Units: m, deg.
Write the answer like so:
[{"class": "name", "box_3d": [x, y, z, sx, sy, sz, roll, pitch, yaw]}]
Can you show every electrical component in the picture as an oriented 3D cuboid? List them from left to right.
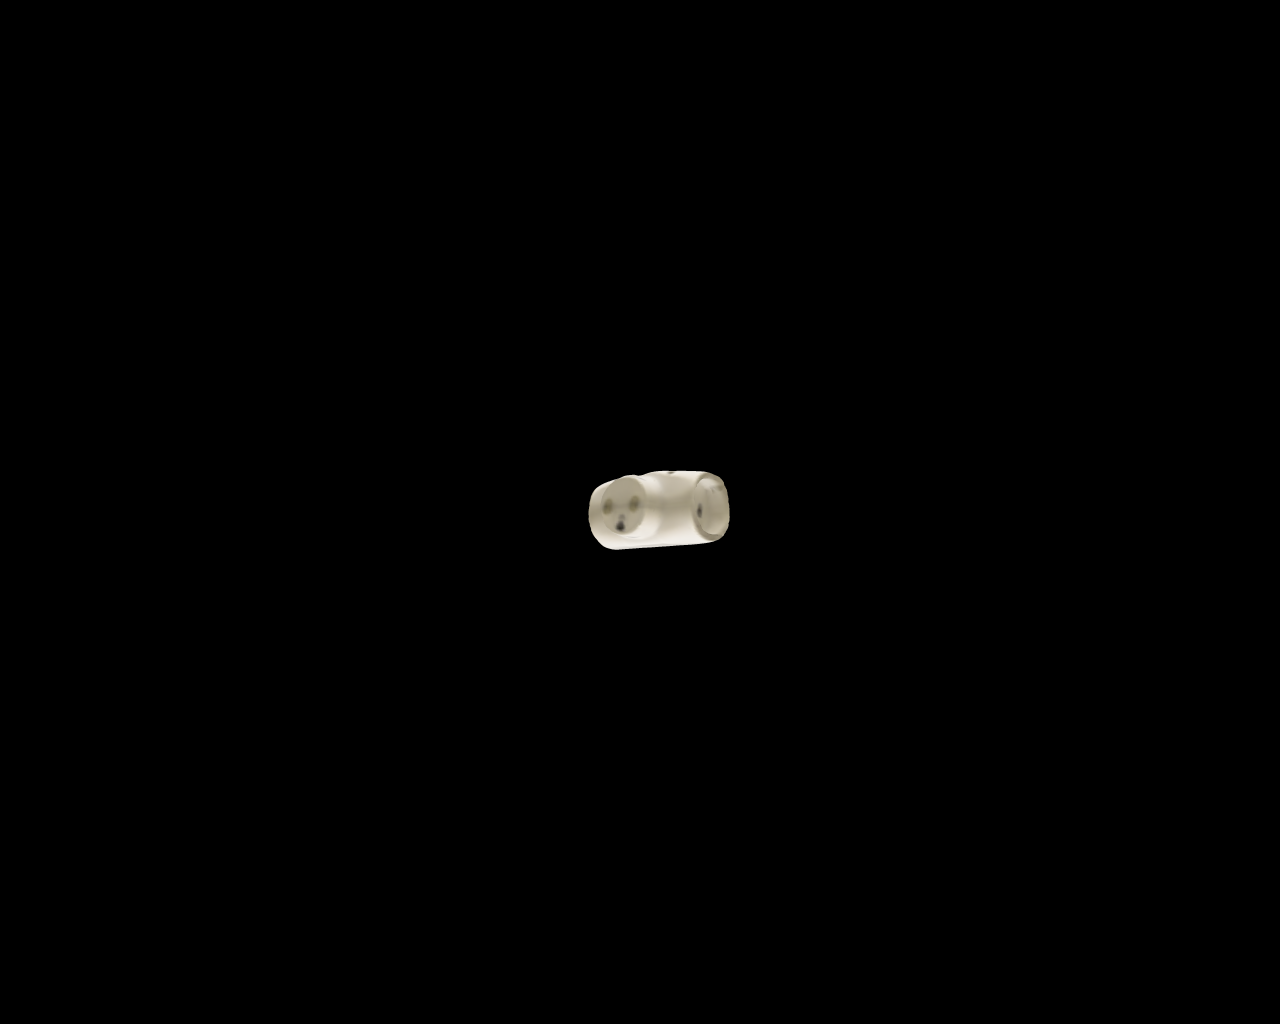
[{"class": "electrical component", "box_3d": [0.001, -0.003, 0.650, 0.077, 0.043, 0.079, -5, -9, 36]}]
